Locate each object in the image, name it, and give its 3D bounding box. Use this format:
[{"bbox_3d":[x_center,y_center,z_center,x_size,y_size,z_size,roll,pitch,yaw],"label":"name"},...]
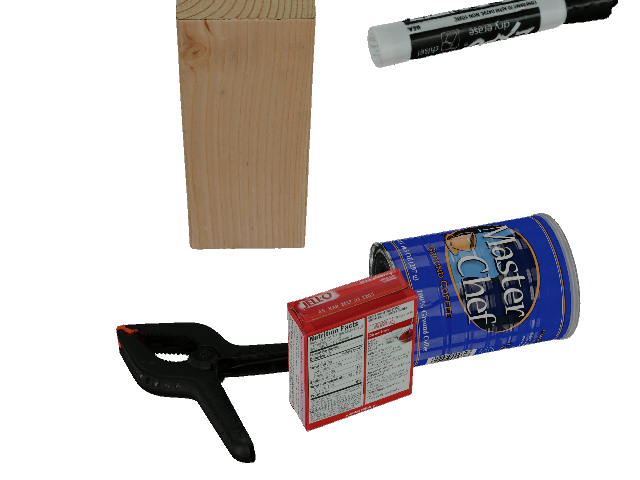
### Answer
[{"bbox_3d":[-0.094,0.114,0.981,0.210,0.036,0.164,20,37,31],"label":"clamp"},{"bbox_3d":[0.082,-0.102,0.498,0.121,0.020,0.020,-14,2,-10],"label":"marker"},{"bbox_3d":[-0.054,-0.097,0.775,0.091,0.206,0.090,0,44,-3],"label":"wood block"},{"bbox_3d":[0.119,0.040,0.844,0.140,0.103,0.103,-10,1,-9],"label":"coffee can"},{"bbox_3d":[0.018,0.065,0.636,0.073,0.089,0.030,-17,43,-18],"label":"gelatin box"}]
